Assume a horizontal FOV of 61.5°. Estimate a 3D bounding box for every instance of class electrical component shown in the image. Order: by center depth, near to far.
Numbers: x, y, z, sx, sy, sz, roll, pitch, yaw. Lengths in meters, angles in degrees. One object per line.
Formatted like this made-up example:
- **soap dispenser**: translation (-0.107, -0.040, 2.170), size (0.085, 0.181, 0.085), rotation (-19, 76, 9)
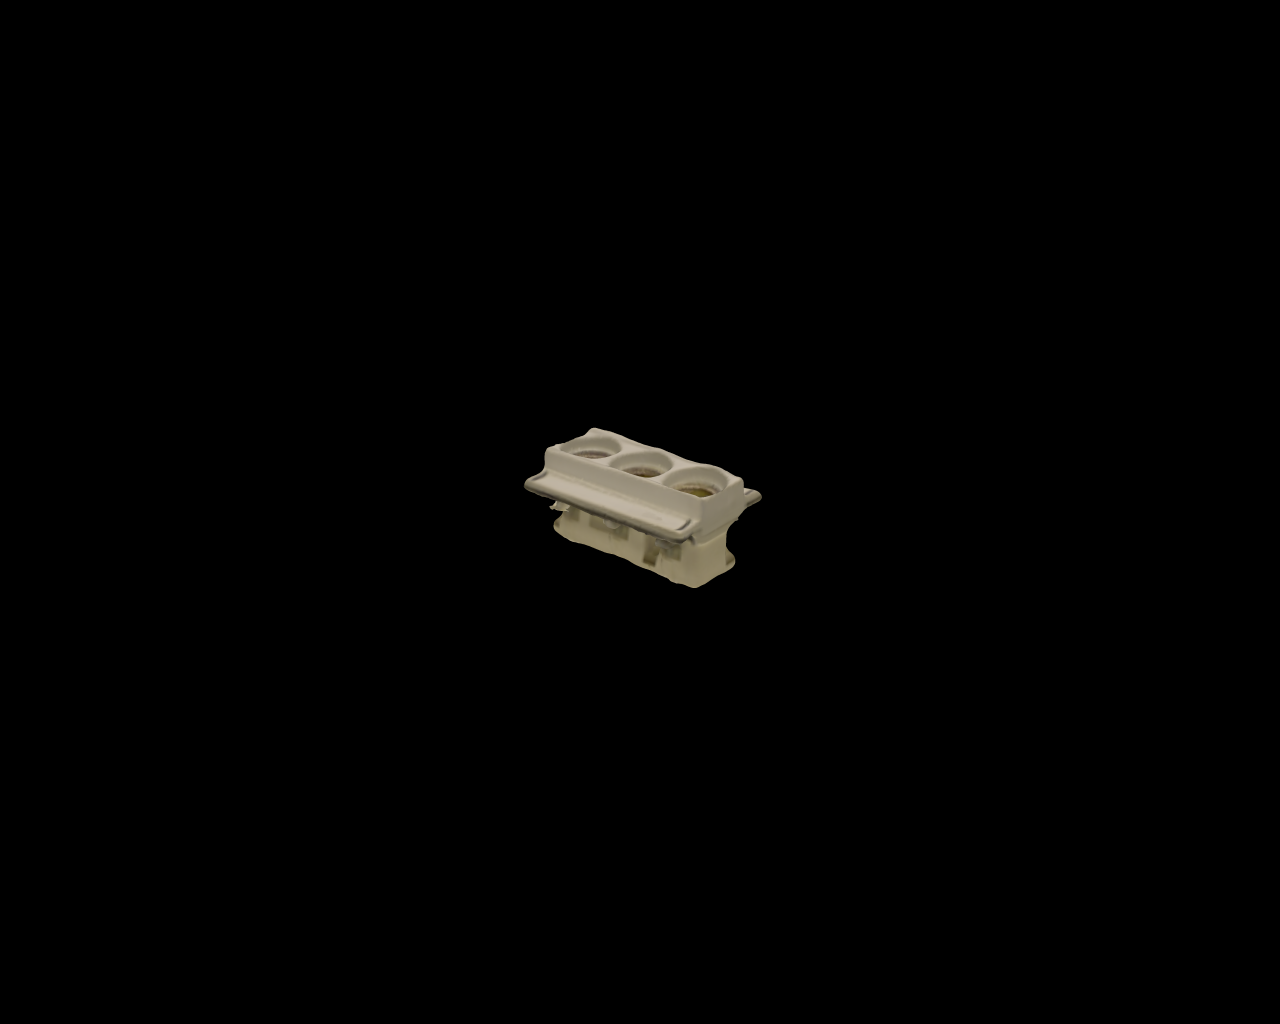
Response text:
- **electrical component**: translation (0.001, -0.003, 0.650), size (0.121, 0.063, 0.079), rotation (20, 32, 36)
